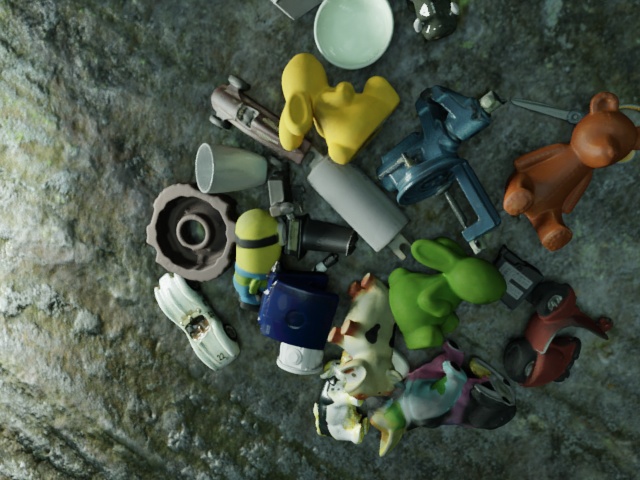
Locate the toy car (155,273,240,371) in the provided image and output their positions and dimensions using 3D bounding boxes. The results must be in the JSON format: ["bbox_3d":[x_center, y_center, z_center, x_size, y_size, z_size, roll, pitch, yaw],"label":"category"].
[{"bbox_3d":[-0.226,0.146,0.986,0.073,0.056,0.201,-38,90,17],"label":"toy car"}]

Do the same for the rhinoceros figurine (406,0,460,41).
[{"bbox_3d":[0.153,-0.381,0.775,0.073,0.112,0.190,-16,88,14],"label":"rhinoceros figurine"}]

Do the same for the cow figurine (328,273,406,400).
[{"bbox_3d":[0.084,0.163,0.857,0.127,0.195,0.085,31,142,-10],"label":"cow figurine"}]

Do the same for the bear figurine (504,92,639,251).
[{"bbox_3d":[0.364,-0.099,0.757,0.120,0.132,0.196,42,121,-14],"label":"bear figurine"}]

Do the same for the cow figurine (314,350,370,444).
[{"bbox_3d":[0.033,0.267,0.942,0.098,0.068,0.167,-1,98,20],"label":"cow figurine"}]

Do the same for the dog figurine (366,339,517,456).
[{"bbox_3d":[0.186,0.279,0.885,0.191,0.108,0.219,35,114,-6],"label":"dog figurine"}]

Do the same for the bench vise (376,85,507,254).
[{"bbox_3d":[0.201,-0.099,0.797,0.224,0.129,0.240,-32,74,24],"label":"bench vise"}]

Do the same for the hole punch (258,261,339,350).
[{"bbox_3d":[-0.036,0.116,0.889,0.116,0.092,0.142,5,116,-24],"label":"hole punch"}]

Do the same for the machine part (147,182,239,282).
[{"bbox_3d":[-0.219,-0.015,0.957,0.180,0.056,0.179,2,101,12],"label":"machine part"}]

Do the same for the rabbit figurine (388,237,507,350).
[{"bbox_3d":[0.201,0.070,0.833,0.170,0.121,0.159,-29,77,34],"label":"rabbit figurine"}]

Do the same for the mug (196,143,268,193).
[{"bbox_3d":[-0.150,-0.117,0.905,0.107,0.110,0.080,-1,95,-30],"label":"mug"}]

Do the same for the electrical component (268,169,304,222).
[{"bbox_3d":[-0.055,-0.073,0.888,0.045,0.102,0.078,2,110,9],"label":"electrical component"}]

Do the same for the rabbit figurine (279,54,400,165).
[{"bbox_3d":[0.005,-0.199,0.813,0.173,0.122,0.162,46,74,-1],"label":"rabbit figurine"}]

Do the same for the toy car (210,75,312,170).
[{"bbox_3d":[-0.102,-0.193,0.885,0.202,0.053,0.089,38,103,20],"label":"toy car"}]

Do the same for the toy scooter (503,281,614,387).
[{"bbox_3d":[0.375,0.154,0.833,0.135,0.075,0.183,11,111,-9],"label":"toy scooter"}]

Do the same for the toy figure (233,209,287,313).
[{"bbox_3d":[-0.108,0.036,0.916,0.082,0.089,0.180,31,116,37],"label":"toy figure"}]

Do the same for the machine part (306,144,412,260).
[{"bbox_3d":[0.062,-0.065,0.869,0.243,0.079,0.079,46,106,3],"label":"machine part"}]

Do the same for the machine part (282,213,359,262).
[{"bbox_3d":[-0.002,-0.003,0.913,0.139,0.039,0.084,4,92,23],"label":"machine part"}]

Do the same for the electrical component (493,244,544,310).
[{"bbox_3d":[0.314,0.071,0.848,0.119,0.048,0.075,42,107,5],"label":"electrical component"}]
